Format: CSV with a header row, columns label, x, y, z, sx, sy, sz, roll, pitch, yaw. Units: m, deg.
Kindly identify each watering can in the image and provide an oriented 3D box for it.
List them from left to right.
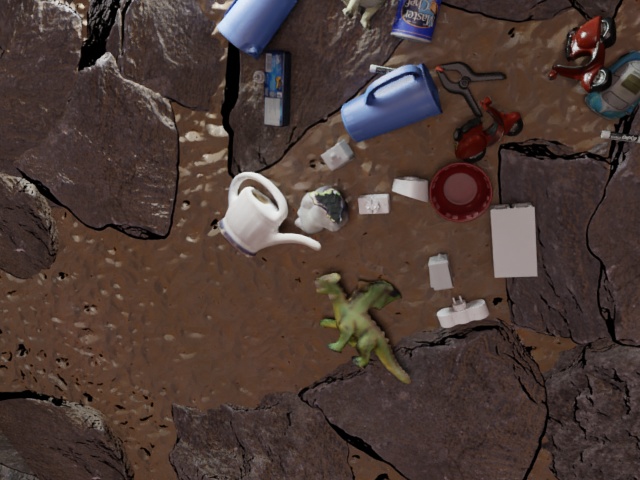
label,x,y,z,sx,sy,sz,roll,pitch,yaw
watering can,-0.164,-0.037,1.490,0.351,0.104,0.221,48,112,19

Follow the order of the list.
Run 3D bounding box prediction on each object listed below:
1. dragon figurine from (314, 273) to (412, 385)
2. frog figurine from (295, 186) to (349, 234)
label,x,y,z,sx,sy,sz,roll,pitch,yaw
dragon figurine,0.148,0.235,1.511,0.410,0.123,0.240,30,103,-4
frog figurine,0.004,-0.074,1.471,0.137,0.125,0.156,33,148,-5
